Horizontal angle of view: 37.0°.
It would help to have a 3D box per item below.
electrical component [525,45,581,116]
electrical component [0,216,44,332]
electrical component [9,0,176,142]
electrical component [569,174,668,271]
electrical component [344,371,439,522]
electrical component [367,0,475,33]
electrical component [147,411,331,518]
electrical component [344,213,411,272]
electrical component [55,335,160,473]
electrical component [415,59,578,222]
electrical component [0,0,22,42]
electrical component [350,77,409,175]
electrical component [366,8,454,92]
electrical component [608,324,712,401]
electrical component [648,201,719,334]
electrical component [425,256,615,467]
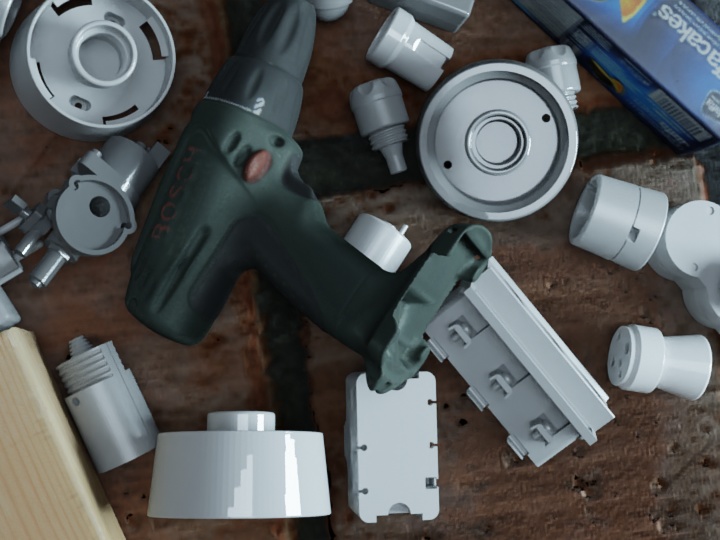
[{"bbox_3d":[0.133,-0.119,0.727,0.035,0.035,0.061,-11,89,-10],"label":"electrical component"},{"bbox_3d":[-0.231,-0.005,0.654,0.076,0.047,0.083,-32,91,-10],"label":"electrical component"},{"bbox_3d":[-0.167,-0.132,0.678,0.099,0.064,0.099,0,91,-22],"label":"electrical component"},{"bbox_3d":[0.171,-0.033,0.717,0.047,0.055,0.055,19,83,-3],"label":"electrical component"},{"bbox_3d":[0.019,0.109,0.680,0.050,0.056,0.089,-1,86,-9],"label":"electrical component"},{"bbox_3d":[0.047,-0.196,0.698,0.066,0.077,0.047,18,83,-7],"label":"electrical component"},{"bbox_3d":[-0.071,0.115,0.642,0.108,0.108,0.060,1,79,-9],"label":"electrical component"},{"bbox_3d":[0.000,0.000,0.694,0.040,0.040,0.078,34,81,-5],"label":"electrical component"},{"bbox_3d":[-0.158,0.079,0.661,0.043,0.043,0.081,-25,90,-10],"label":"electrical component"},{"bbox_3d":[0.088,-0.082,0.687,0.108,0.060,0.108,1,98,6],"label":"electrical component"},{"bbox_3d":[-0.238,-0.169,0.643,0.064,0.099,0.099,23,82,-13],"label":"electrical component"},{"bbox_3d":[0.016,-0.093,0.707,0.035,0.035,0.061,-18,91,-10],"label":"electrical component"},{"bbox_3d":[0.033,-0.144,0.711,0.046,0.040,0.040,31,82,-11],"label":"electrical component"},{"bbox_3d":[0.199,0.061,0.718,0.055,0.045,0.045,9,84,-8],"label":"electrical component"},{"bbox_3d":[0.255,0.012,0.716,0.052,0.074,0.138,-41,93,-10],"label":"electrical component"},{"bbox_3d":[0.099,0.060,0.692,0.063,0.078,0.121,-39,92,12],"label":"electrical component"}]
